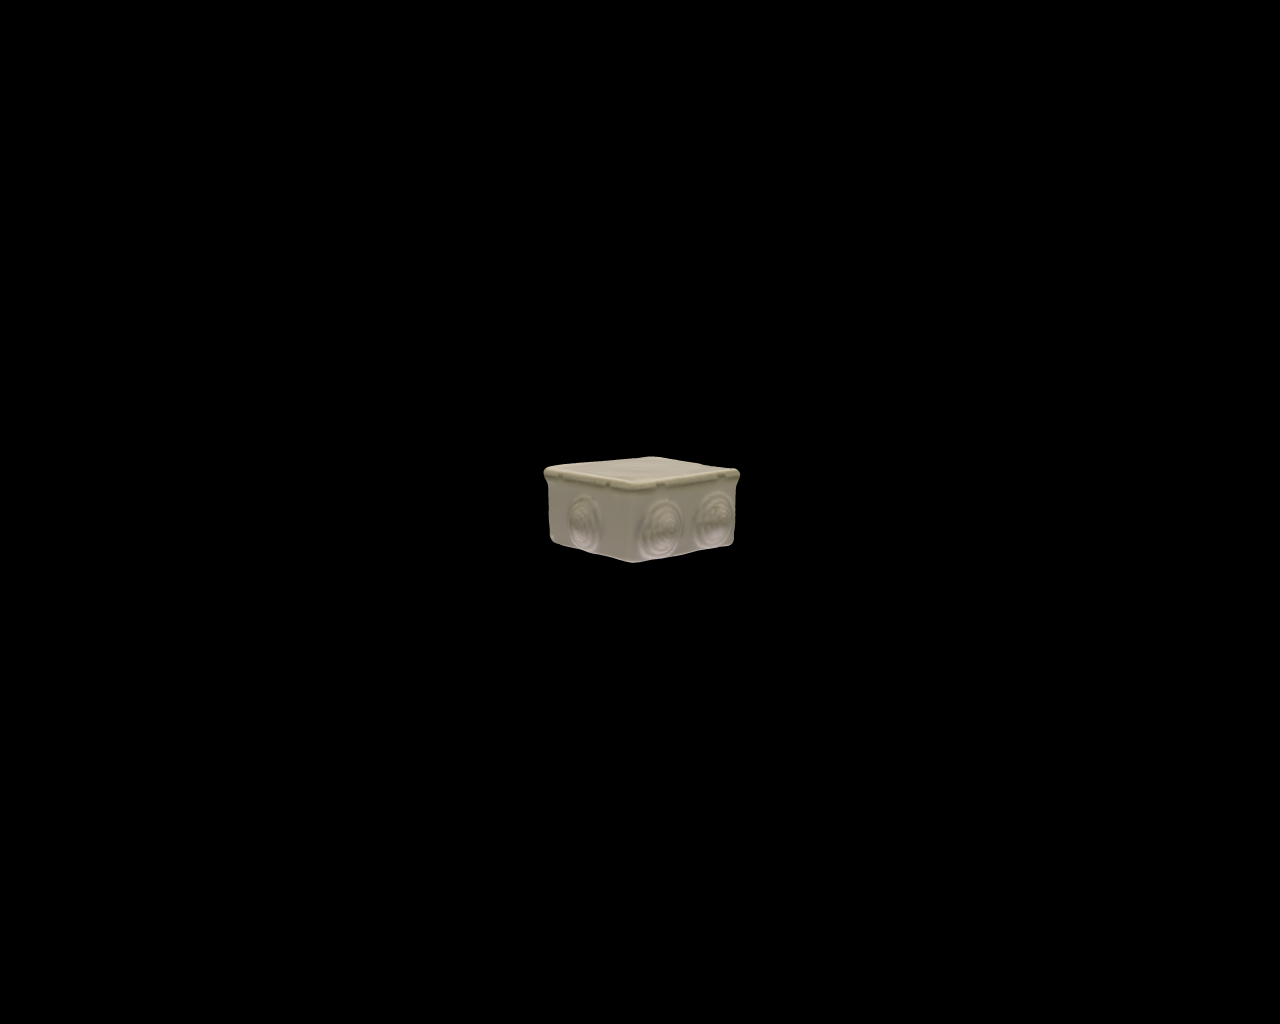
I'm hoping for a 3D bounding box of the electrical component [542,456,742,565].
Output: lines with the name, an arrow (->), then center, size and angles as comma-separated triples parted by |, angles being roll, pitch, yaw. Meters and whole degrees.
electrical component -> 0.001, -0.003, 0.650 | 0.100, 0.048, 0.100 | -8, 13, -39
